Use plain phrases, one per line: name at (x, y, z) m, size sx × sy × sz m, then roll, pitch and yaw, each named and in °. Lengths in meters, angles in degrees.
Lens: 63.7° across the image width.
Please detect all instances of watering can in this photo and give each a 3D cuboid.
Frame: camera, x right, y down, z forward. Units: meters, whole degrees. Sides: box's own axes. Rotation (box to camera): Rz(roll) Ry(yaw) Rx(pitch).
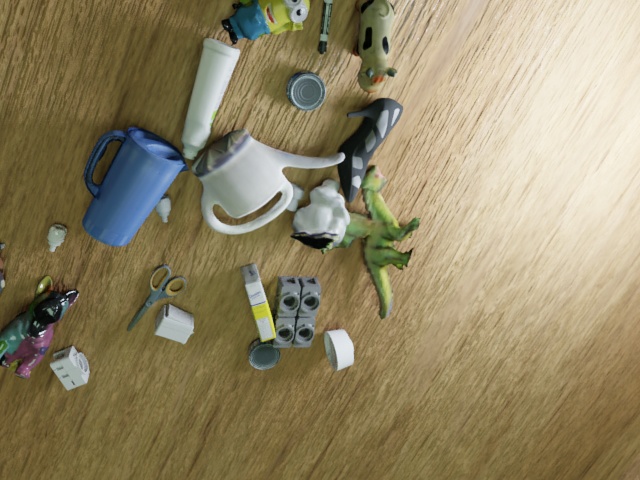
watering can at (-0.134, -0.156, 1.156) m, size 0.347 × 0.106 × 0.221 m, roll -35°, pitch 117°, yaw 5°

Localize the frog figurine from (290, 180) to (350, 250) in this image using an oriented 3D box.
frog figurine at (0.004, -0.063, 1.246) m, size 0.137 × 0.163 × 0.120 m, roll -5°, pitch 151°, yaw 27°

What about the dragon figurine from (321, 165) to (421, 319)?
dragon figurine at (0.117, 0.012, 1.327) m, size 0.243 × 0.124 × 0.404 m, roll 14°, pitch 108°, yaw -2°
